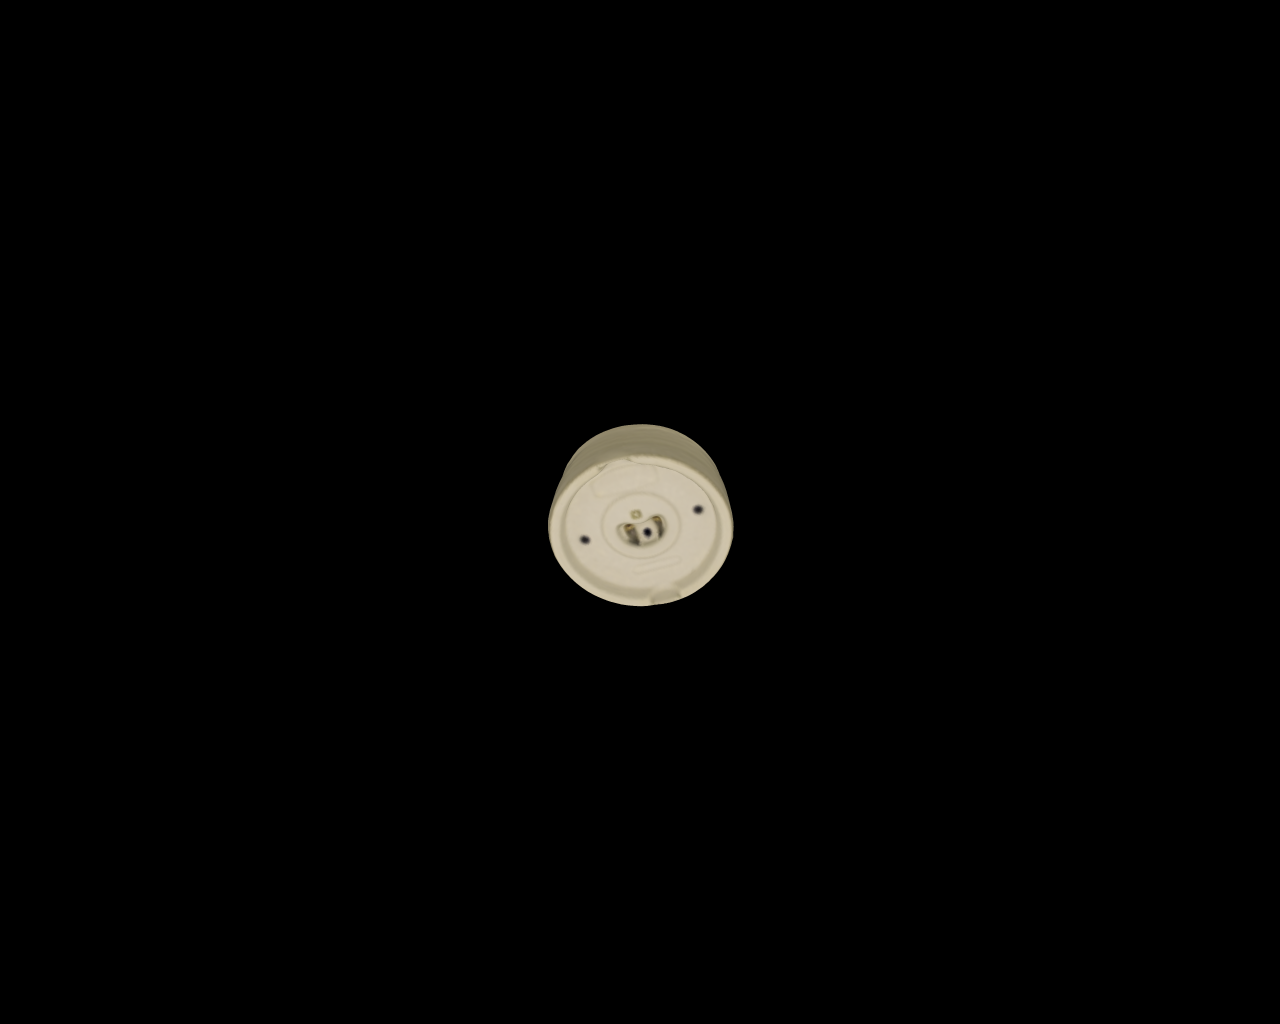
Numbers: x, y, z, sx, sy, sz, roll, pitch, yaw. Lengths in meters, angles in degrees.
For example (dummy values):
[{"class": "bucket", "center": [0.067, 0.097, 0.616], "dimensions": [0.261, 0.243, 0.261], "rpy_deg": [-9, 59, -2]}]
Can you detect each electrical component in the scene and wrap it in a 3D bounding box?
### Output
[{"class": "electrical component", "center": [0.001, -0.003, 0.650], "dimensions": [0.108, 0.108, 0.060], "rpy_deg": [0, 32, 0]}]
